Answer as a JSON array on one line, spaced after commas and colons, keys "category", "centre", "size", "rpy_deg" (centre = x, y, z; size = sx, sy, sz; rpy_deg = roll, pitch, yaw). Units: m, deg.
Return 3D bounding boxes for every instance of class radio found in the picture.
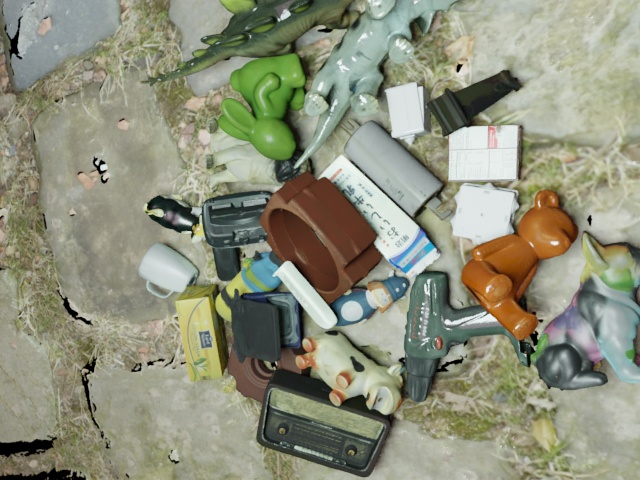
[{"category": "radio", "centre": [0.003, 0.334, 0.983], "size": [0.230, 0.073, 0.131], "rpy_deg": [17, 104, 5]}]

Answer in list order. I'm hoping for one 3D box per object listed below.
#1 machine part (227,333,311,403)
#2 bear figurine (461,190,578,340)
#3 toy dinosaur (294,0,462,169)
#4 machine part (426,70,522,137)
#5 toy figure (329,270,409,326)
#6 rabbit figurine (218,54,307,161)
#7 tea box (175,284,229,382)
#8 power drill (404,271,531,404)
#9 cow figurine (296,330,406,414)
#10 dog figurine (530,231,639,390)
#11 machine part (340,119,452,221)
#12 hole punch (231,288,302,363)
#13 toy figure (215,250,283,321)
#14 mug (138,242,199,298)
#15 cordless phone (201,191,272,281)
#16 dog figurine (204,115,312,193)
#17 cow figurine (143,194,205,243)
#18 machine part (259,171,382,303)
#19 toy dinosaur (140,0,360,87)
[{"category": "machine part", "centre": [-0.102, 0.241, 1.061], "size": [0.180, 0.056, 0.179], "rpy_deg": [3, 98, 23]}, {"category": "bear figurine", "centre": [0.310, 0.029, 0.786], "size": [0.196, 0.132, 0.120], "rpy_deg": [-37, 113, 2]}, {"category": "toy dinosaur", "centre": [0.076, -0.301, 0.877], "size": [0.131, 0.192, 0.405], "rpy_deg": [39, 125, -13]}, {"category": "machine part", "centre": [0.243, -0.221, 0.845], "size": [0.139, 0.039, 0.084], "rpy_deg": [-25, 63, 9]}, {"category": "toy figure", "centre": [0.088, 0.109, 0.964], "size": [0.154, 0.058, 0.064], "rpy_deg": [-27, 124, 23]}, {"category": "rabbit figurine", "centre": [-0.092, -0.220, 0.921], "size": [0.159, 0.121, 0.170], "rpy_deg": [-3, 75, -15]}, {"category": "tea box", "centre": [-0.232, 0.182, 1.070], "size": [0.068, 0.098, 0.169], "rpy_deg": [-6, 100, 1]}, {"category": "power drill", "centre": [0.241, 0.166, 0.895], "size": [0.207, 0.086, 0.231], "rpy_deg": [-2, 92, 32]}, {"category": "cow figurine", "centre": [0.066, 0.236, 0.959], "size": [0.195, 0.127, 0.085], "rpy_deg": [37, 129, 33]}, {"category": "dog figurine", "centre": [0.398, 0.098, 0.800], "size": [0.192, 0.108, 0.219], "rpy_deg": [-15, 86, 27]}, {"category": "machine part", "centre": [0.124, -0.120, 0.908], "size": [0.243, 0.079, 0.079], "rpy_deg": [47, 111, 13]}, {"category": "hole punch", "centre": [-0.097, 0.152, 0.979], "size": [0.116, 0.092, 0.142], "rpy_deg": [4, 105, 34]}, {"category": "toy figure", "centre": [-0.131, 0.084, 1.038], "size": [0.180, 0.089, 0.082], "rpy_deg": [-42, 74, 25]}, {"category": "mug", "centre": [-0.317, 0.074, 1.125], "size": [0.107, 0.081, 0.109], "rpy_deg": [26, 102, 8]}, {"category": "cordless phone", "centre": [-0.149, 0.001, 1.047], "size": [0.147, 0.089, 0.184], "rpy_deg": [-9, 123, -10]}, {"category": "dog figurine", "centre": [-0.113, -0.170, 1.014], "size": [0.191, 0.121, 0.172], "rpy_deg": [-1, 71, -4]}, {"category": "cow figurine", "centre": [-0.269, -0.041, 1.081], "size": [0.168, 0.098, 0.068], "rpy_deg": [23, 98, 20]}, {"category": "machine part", "centre": [-0.002, -0.003, 0.916], "size": [0.201, 0.087, 0.201], "rpy_deg": [51, 153, 6]}, {"category": "toy dinosaur", "centre": [-0.090, -0.363, 0.911], "size": [0.472, 0.198, 0.105], "rpy_deg": [-25, 83, 22]}]
